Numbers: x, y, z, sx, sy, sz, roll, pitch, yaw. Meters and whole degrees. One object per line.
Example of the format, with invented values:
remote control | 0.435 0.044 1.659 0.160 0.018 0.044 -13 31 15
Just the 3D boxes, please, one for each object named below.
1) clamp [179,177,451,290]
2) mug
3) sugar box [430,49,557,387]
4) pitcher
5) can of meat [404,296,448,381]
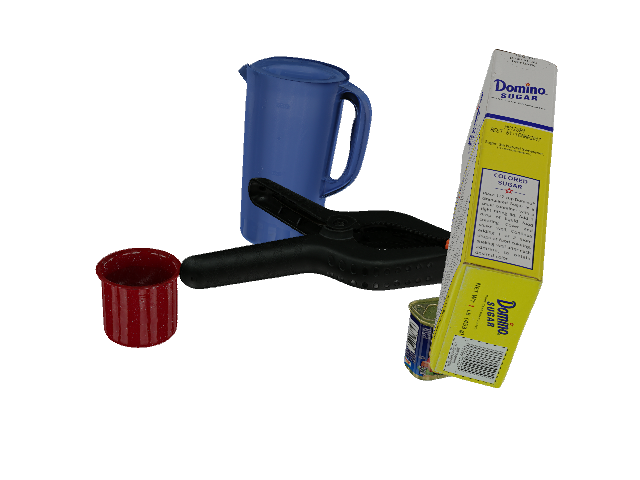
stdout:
clamp | 0.012 -0.003 0.832 0.210 0.036 0.164 4 29 9
mug | -0.208 0.060 1.185 0.093 0.081 0.117 -22 36 -40
sugar box | 0.099 -0.016 0.595 0.048 0.176 0.093 15 -42 4
pitcher | -0.032 -0.111 1.399 0.144 0.243 0.149 -2 24 -22
can of meat | 0.154 0.118 1.301 0.102 0.084 0.057 -7 29 -23
